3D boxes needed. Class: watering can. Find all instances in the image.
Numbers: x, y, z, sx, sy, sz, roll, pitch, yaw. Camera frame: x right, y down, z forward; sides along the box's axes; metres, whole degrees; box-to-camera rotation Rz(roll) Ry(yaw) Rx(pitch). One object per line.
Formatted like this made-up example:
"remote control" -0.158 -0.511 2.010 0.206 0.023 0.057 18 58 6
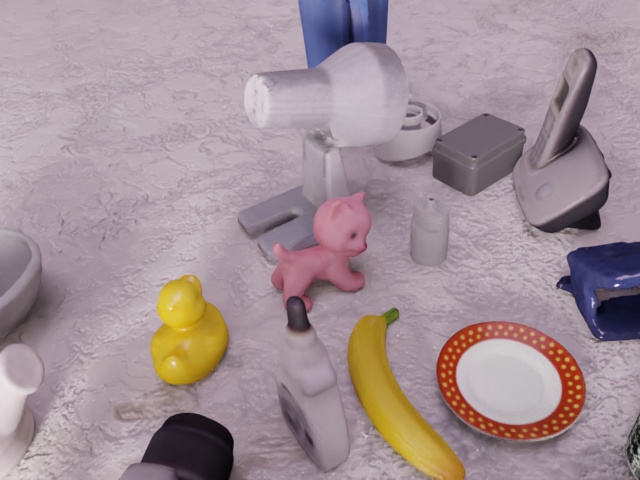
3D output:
"watering can" -0.311 0.115 0.462 0.173 0.194 0.100 -18 42 -13

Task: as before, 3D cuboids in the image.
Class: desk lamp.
"desk lamp" -0.002 -0.111 0.673 0.204 0.214 0.117 -26 44 -22

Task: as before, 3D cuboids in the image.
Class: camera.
"camera" -0.096 0.196 0.414 0.143 0.101 0.137 4 41 11

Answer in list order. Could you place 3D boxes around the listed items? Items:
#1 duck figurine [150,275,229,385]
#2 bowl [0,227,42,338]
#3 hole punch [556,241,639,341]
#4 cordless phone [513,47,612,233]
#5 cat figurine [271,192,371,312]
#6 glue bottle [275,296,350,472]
"duck figurine" -0.134 0.081 0.563 0.077 0.086 0.104 -1 41 6
"bowl" -0.377 0.065 0.620 0.167 0.075 0.167 -3 41 3
"hole punch" 0.304 0.034 0.562 0.108 0.091 0.101 -6 40 0
"cordless phone" 0.287 -0.113 0.663 0.094 0.185 0.147 -2 41 5
"cat figurine" 0.006 0.002 0.614 0.128 0.118 0.067 -23 43 -19
"glue bottle" -0.010 0.108 0.450 0.037 0.173 0.078 -25 44 -21
